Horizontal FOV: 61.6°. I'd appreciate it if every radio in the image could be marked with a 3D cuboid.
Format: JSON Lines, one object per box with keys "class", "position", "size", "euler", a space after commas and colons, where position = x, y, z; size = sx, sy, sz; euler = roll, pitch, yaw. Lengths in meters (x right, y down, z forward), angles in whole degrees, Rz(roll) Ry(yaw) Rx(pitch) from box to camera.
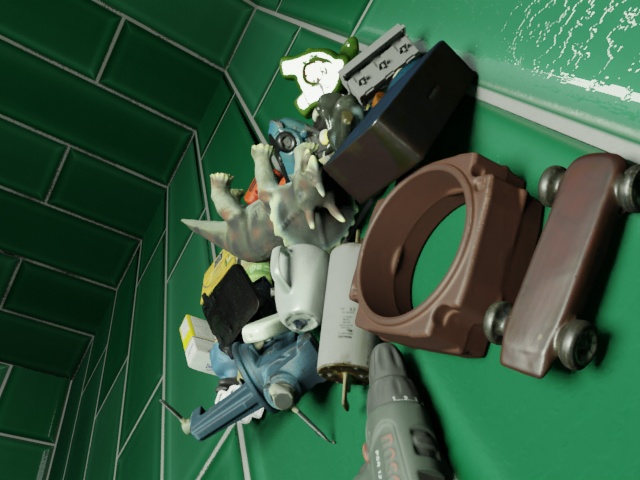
{"class": "radio", "position": [0.104, -0.152, 0.692], "size": [0.131, 0.073, 0.229], "euler": [-37, 12, 49]}

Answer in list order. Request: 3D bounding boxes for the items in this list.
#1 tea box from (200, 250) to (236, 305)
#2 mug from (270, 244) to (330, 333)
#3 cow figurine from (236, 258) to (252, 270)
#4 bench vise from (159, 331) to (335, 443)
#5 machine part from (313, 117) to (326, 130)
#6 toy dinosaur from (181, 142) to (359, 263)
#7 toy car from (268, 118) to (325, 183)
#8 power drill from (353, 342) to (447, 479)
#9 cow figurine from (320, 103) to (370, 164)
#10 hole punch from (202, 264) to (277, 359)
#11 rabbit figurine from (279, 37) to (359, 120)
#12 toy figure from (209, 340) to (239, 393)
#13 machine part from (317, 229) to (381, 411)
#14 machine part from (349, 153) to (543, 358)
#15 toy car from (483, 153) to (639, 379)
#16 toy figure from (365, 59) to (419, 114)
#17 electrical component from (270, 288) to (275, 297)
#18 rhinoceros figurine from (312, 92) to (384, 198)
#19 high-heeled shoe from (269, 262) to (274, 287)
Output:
{"class": "tea box", "position": [-0.201, 0.074, 1.208], "size": [0.169, 0.068, 0.098], "euler": [-50, 30, 33]}
{"class": "mug", "position": [-0.028, 0.063, 0.730], "size": [0.081, 0.109, 0.107], "euler": [-20, 44, 21]}
{"class": "cow figurine", "position": [-0.096, -0.005, 1.049], "size": [0.195, 0.085, 0.127], "euler": [-56, 20, 17]}
{"class": "bench vise", "position": [-0.095, 0.215, 0.761], "size": [0.241, 0.128, 0.224], "euler": [-33, 20, 1]}
{"class": "machine part", "position": [0.026, -0.230, 1.059], "size": [0.084, 0.039, 0.139], "euler": [-68, 25, 7]}
{"class": "toy dinosaur", "position": [-0.090, -0.032, 0.863], "size": [0.405, 0.131, 0.192], "euler": [-31, 65, 42]}
{"class": "toy car", "position": [-0.031, -0.165, 1.026], "size": [0.103, 0.161, 0.109], "euler": [-24, 15, -7]}
{"class": "power drill", "position": [0.046, 0.248, 0.557], "size": [0.207, 0.086, 0.232], "euler": [-48, 30, 21]}
{"class": "cow figurine", "position": [0.050, -0.177, 0.934], "size": [0.098, 0.068, 0.167], "euler": [3, 71, 58]}
{"class": "hole punch", "position": [-0.124, 0.118, 0.897], "size": [0.116, 0.092, 0.142], "euler": [-48, 54, 14]}
{"class": "rabbit figurine", "position": [0.016, -0.324, 1.041], "size": [0.159, 0.121, 0.170], "euler": [-30, 5, 18]}
{"class": "toy figure", "position": [-0.159, 0.193, 1.005], "size": [0.082, 0.089, 0.180], "euler": [-30, 50, 34]}
{"class": "machine part", "position": [0.042, 0.092, 0.689], "size": [0.079, 0.079, 0.243], "euler": [-36, 37, 48]}
{"class": "machine part", "position": [0.125, 0.016, 0.582], "size": [0.201, 0.087, 0.201], "euler": [-7, 63, 62]}
{"class": "toy car", "position": [0.208, 0.019, 0.450], "size": [0.089, 0.053, 0.202], "euler": [10, 73, 54]}
{"class": "toy figure", "position": [0.118, -0.213, 0.834], "size": [0.154, 0.058, 0.064], "euler": [-39, 41, 47]}
{"class": "electrical component", "position": [-0.023, 0.064, 0.831], "size": [0.045, 0.102, 0.078], "euler": [-100, 18, -63]}
{"class": "rhinoceros figurine", "position": [0.053, -0.153, 0.831], "size": [0.190, 0.073, 0.112], "euler": [67, 156, 18]}
{"class": "high-heeled shoe", "position": [-0.002, -0.003, 0.911], "size": [0.145, 0.086, 0.248], "euler": [12, 98, 35]}
